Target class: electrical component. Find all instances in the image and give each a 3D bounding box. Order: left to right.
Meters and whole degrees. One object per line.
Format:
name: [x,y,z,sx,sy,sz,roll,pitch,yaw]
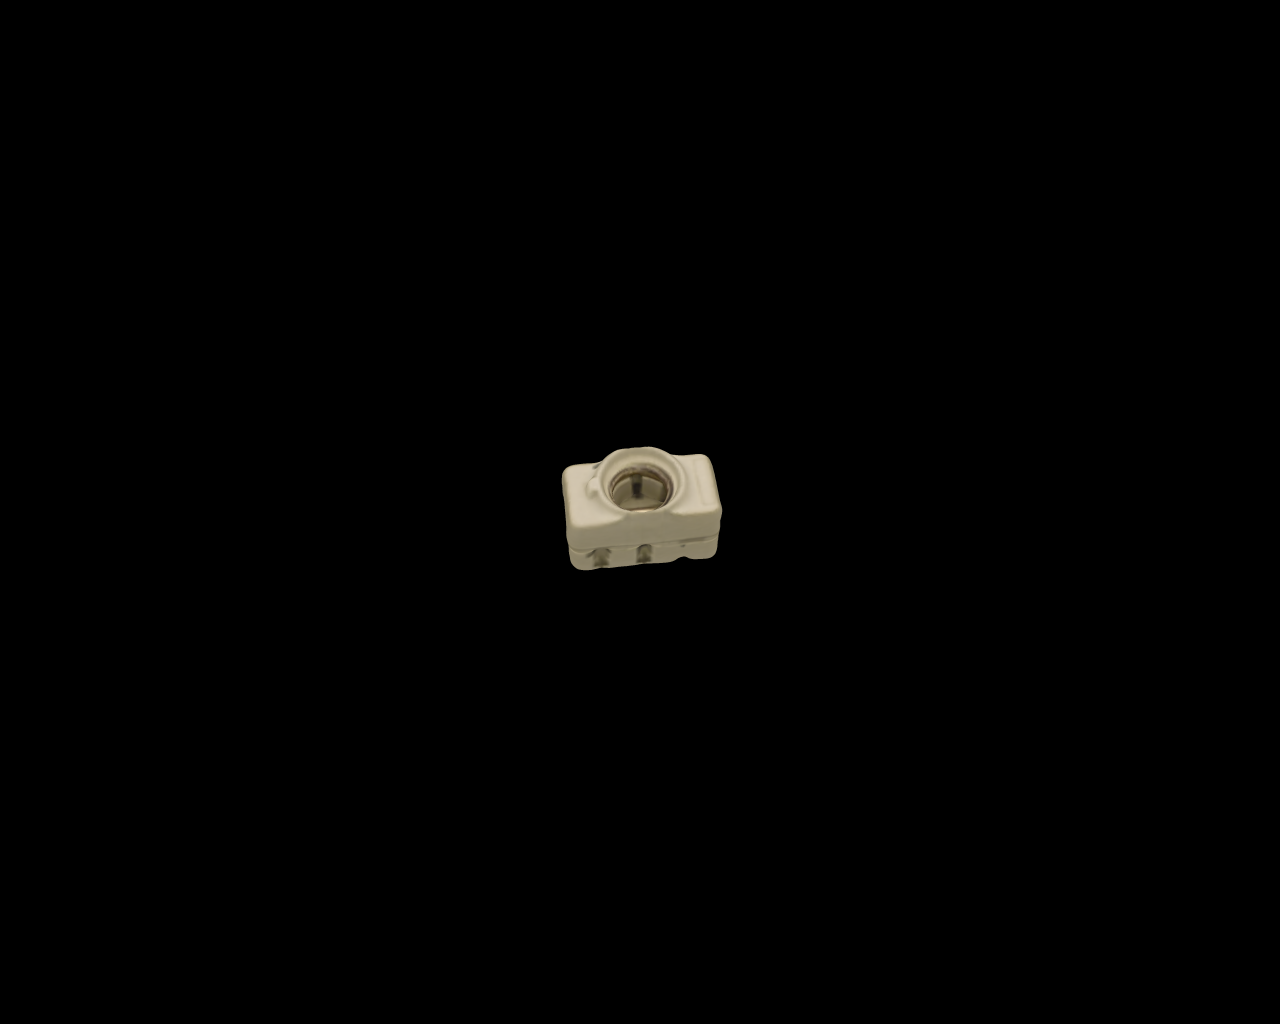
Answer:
electrical component: [0.001,-0.003,0.650,0.089,0.050,0.055,-5,-37,-4]
